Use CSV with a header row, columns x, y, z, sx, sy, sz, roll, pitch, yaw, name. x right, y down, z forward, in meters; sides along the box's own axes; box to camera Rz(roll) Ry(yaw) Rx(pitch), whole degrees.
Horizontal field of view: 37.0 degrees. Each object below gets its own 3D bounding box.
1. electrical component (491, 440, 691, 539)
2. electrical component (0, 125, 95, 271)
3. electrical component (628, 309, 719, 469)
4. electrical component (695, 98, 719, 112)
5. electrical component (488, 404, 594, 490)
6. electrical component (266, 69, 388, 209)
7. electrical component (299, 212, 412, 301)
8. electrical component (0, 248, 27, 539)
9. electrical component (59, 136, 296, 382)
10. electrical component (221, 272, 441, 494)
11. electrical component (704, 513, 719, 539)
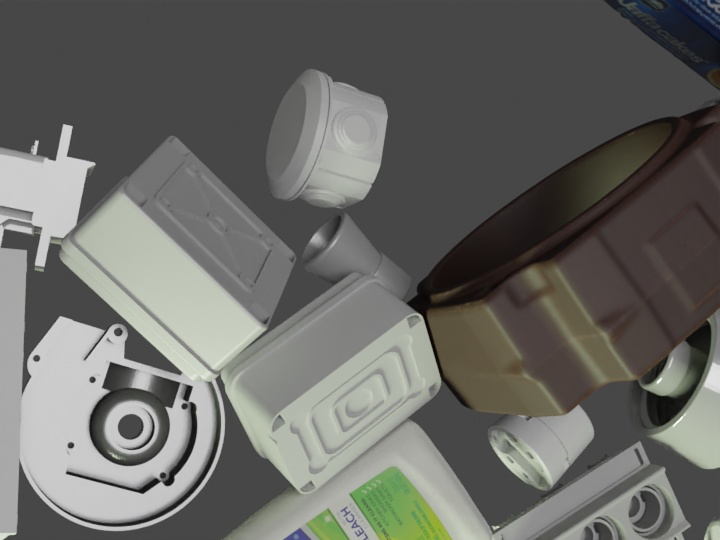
x,y,z,sx,sy,sz,roll,pitch,yaw,name
0.145,0.175,0.708,0.121,0.063,0.078,-27,96,-19,electrical component
-0.188,-0.043,0.612,0.064,0.042,0.081,12,82,-17,electrical component
0.223,0.072,0.721,0.060,0.108,0.108,24,79,-11,electrical component
0.282,-0.023,0.769,0.105,0.060,0.186,-41,100,-17,electrical component
0.120,0.108,0.708,0.047,0.055,0.055,-40,100,-21,electrical component
-0.022,-0.077,0.654,0.051,0.080,0.080,14,82,-23,electrical component
0.000,0.000,0.678,0.065,0.044,0.044,39,75,-19,electrical component
-0.226,0.065,0.559,0.089,0.062,0.150,6,68,-26,electrical component
-0.098,-0.009,0.604,0.056,0.108,0.109,-41,103,19,electrical component
-0.016,0.064,0.634,0.113,0.057,0.078,-36,135,-18,electrical component
0.265,0.194,0.742,0.079,0.077,0.043,2,87,-20,electrical component
